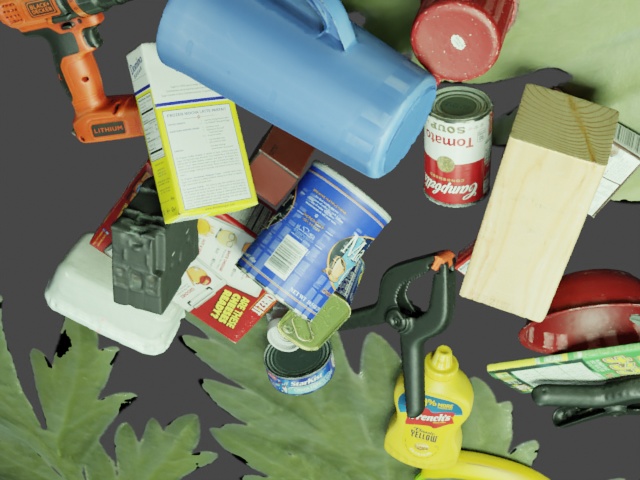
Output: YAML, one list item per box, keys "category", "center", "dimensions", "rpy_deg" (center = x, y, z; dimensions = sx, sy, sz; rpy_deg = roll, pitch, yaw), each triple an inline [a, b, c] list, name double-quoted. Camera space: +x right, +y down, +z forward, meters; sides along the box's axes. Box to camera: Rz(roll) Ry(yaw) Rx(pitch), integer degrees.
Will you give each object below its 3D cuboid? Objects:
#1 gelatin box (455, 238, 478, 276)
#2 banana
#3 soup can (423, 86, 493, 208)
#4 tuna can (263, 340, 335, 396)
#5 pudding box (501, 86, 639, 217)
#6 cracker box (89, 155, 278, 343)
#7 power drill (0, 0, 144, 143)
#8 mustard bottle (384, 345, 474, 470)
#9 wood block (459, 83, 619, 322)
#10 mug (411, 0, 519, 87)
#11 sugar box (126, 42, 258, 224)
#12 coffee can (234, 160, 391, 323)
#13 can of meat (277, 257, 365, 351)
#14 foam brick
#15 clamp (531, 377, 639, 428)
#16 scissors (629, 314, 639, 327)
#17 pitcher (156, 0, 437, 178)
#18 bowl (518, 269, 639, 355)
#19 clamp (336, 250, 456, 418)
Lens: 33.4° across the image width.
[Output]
- category: "gelatin box"
  center: [0.203, 0.028, 1.159]
  dimensions: [0.089, 0.030, 0.073]
  rpy_deg: [37, 133, -11]
- category: "banana"
  center: [0.217, 0.302, 1.381]
  dimensions: [0.198, 0.037, 0.069]
  rpy_deg: [6, 148, 18]
- category: "soup can"
  center: [0.137, -0.093, 1.058]
  dimensions: [0.068, 0.068, 0.102]
  rpy_deg: [8, 129, 15]
- category: "tuna can"
  center: [-0.025, 0.150, 1.308]
  dimensions: [0.086, 0.086, 0.034]
  rpy_deg: [2, 130, 19]
- category: "pudding box"
  center: [0.247, -0.085, 1.043]
  dimensions: [0.113, 0.039, 0.090]
  rpy_deg: [31, 135, -2]
- category: "cracker box"
  center: [-0.136, 0.001, 1.236]
  dimensions: [0.213, 0.072, 0.164]
  rpy_deg: [35, 131, -10]
- category: "power drill"
  center: [-0.229, -0.198, 1.117]
  dimensions: [0.185, 0.057, 0.187]
  rpy_deg: [-3, 124, 28]
- category: "mustard bottle"
  center: [0.137, 0.201, 1.308]
  dimensions: [0.096, 0.058, 0.192]
  rpy_deg: [15, 131, 9]
- category: "wood block"
  center: [0.206, -0.031, 1.017]
  dimensions: [0.090, 0.090, 0.206]
  rpy_deg: [19, 135, 9]
- category: "mug"
  center: [0.124, -0.189, 0.973]
  dimensions: [0.093, 0.081, 0.117]
  rpy_deg: [27, 132, -3]
- category: "sugar box"
  center: [-0.129, -0.111, 1.073]
  dimensions: [0.048, 0.093, 0.176]
  rpy_deg: [-19, 84, 54]
- category: "coffee can"
  center: [-0.007, 0.001, 1.123]
  dimensions: [0.102, 0.103, 0.140]
  rpy_deg: [38, 89, -12]
- category: "can of meat"
  center: [0.003, 0.065, 1.228]
  dimensions: [0.057, 0.083, 0.102]
  rpy_deg: [33, 132, -8]
- category: "foam brick"
  center: [-0.043, -0.086, 1.125]
  dimensions: [0.053, 0.078, 0.051]
  rpy_deg: [35, 132, -7]
- category: "clamp"
  center: [0.326, 0.179, 1.211]
  dimensions: [0.172, 0.039, 0.120]
  rpy_deg: [-18, 155, 28]
- category: "scissors"
  center: [0.396, 0.097, 1.100]
  dimensions: [0.096, 0.016, 0.201]
  rpy_deg: [-28, 141, 22]
- category: "pitcher"
  center: [-0.018, -0.167, 0.970]
  dimensions: [0.243, 0.149, 0.145]
  rpy_deg: [33, 101, 12]
- category: "bowl"
  center: [0.287, 0.072, 1.120]
  dimensions: [0.162, 0.055, 0.162]
  rpy_deg: [-1, 157, -1]
- category: "clamp"
  center: [0.087, 0.086, 1.230]
  dimensions: [0.165, 0.036, 0.210]
  rpy_deg: [35, 124, 20]
